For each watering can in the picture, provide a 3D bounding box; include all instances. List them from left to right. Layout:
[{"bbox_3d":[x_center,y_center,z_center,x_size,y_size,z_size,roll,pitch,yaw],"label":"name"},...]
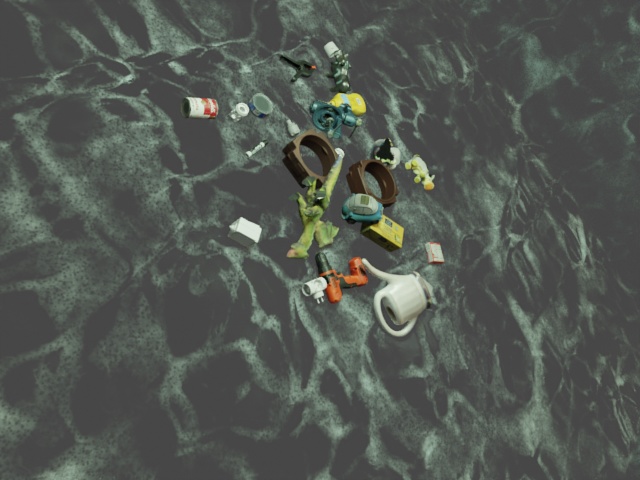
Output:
[{"bbox_3d":[0.286,0.187,1.888,0.226,0.104,0.344,-27,106,-19],"label":"watering can"}]

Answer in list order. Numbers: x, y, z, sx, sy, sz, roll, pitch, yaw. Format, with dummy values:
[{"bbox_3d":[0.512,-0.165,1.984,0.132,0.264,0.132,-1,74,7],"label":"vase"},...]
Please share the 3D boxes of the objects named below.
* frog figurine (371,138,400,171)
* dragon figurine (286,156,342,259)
[{"bbox_3d":[0.284,-0.366,2.228,0.138,0.122,0.159,55,10,5],"label":"frog figurine"},{"bbox_3d":[0.006,-0.092,1.823,0.418,0.123,0.237,-50,138,-33],"label":"dragon figurine"}]
